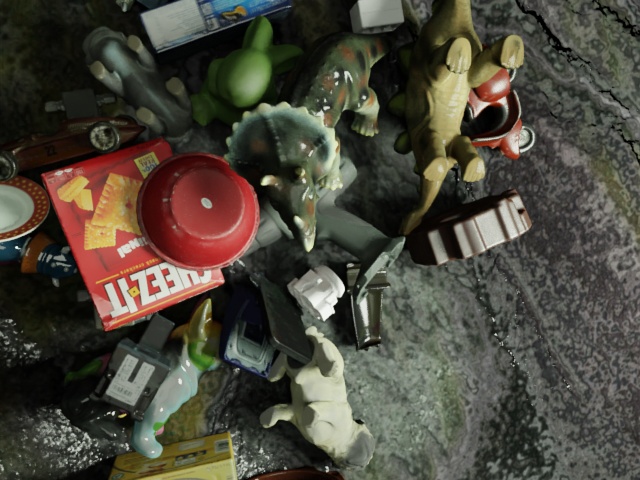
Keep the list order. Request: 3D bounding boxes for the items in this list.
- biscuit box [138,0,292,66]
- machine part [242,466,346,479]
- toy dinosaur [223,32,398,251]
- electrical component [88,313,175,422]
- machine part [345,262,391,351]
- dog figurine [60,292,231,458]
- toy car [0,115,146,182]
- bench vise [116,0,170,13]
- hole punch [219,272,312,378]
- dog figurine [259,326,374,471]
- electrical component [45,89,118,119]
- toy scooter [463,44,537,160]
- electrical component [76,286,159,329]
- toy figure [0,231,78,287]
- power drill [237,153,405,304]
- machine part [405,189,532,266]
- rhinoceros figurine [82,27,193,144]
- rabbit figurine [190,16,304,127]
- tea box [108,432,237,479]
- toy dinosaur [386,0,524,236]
[{"bbox_3d":[-0.141,-0.308,0.741,0.203,0.063,0.059,-23,97,-10],"label":"biscuit box"},{"bbox_3d":[-0.048,0.395,0.740,0.201,0.201,0.087,-7,93,-11],"label":"machine part"},{"bbox_3d":[0.007,-0.182,0.689,0.131,0.192,0.405,20,71,11],"label":"toy dinosaur"},{"bbox_3d":[-0.221,0.153,0.664,0.075,0.048,0.119,33,82,-10],"label":"electrical component"},{"bbox_3d":[0.073,0.101,0.825,0.084,0.039,0.138,-1,94,-25],"label":"machine part"},{"bbox_3d":[-0.223,0.164,0.740,0.191,0.108,0.219,28,84,-9],"label":"dog figurine"},{"bbox_3d":[-0.324,-0.123,0.683,0.202,0.089,0.053,-14,106,7],"label":"toy car"},{"bbox_3d":[-0.181,-0.396,0.705,0.223,0.129,0.240,31,108,-21],"label":"bench vise"},{"bbox_3d":[-0.080,0.124,0.751,0.092,0.116,0.142,-29,140,19],"label":"hole punch"},{"bbox_3d":[0.018,0.242,0.812,0.190,0.121,0.172,43,58,-39],"label":"dog figurine"},{"bbox_3d":[-0.323,-0.171,0.734,0.094,0.021,0.063,-10,97,-11],"label":"electrical component"},{"bbox_3d":[0.248,-0.197,0.825,0.135,0.075,0.183,-26,103,-8],"label":"toy scooter"},{"bbox_3d":[-0.282,0.082,0.748,0.102,0.045,0.078,-11,93,-12],"label":"electrical component"},{"bbox_3d":[-0.397,0.009,0.713,0.154,0.058,0.064,23,125,-16],"label":"toy figure"},{"bbox_3d":[-0.002,-0.002,0.760,0.207,0.086,0.232,38,77,22],"label":"power drill"},{"bbox_3d":[0.209,-0.018,0.782,0.179,0.179,0.056,-23,95,-9],"label":"machine part"},{"bbox_3d":[-0.237,-0.210,0.698,0.190,0.112,0.073,44,90,9],"label":"rhinoceros figurine"},{"bbox_3d":[-0.089,-0.202,0.704,0.121,0.170,0.159,39,87,-12],"label":"rabbit figurine"},{"bbox_3d":[-0.204,0.336,0.757,0.170,0.098,0.068,-9,95,-9],"label":"tea box"},{"bbox_3d":[0.169,-0.234,0.736,0.105,0.199,0.470,10,102,-21],"label":"toy dinosaur"}]
